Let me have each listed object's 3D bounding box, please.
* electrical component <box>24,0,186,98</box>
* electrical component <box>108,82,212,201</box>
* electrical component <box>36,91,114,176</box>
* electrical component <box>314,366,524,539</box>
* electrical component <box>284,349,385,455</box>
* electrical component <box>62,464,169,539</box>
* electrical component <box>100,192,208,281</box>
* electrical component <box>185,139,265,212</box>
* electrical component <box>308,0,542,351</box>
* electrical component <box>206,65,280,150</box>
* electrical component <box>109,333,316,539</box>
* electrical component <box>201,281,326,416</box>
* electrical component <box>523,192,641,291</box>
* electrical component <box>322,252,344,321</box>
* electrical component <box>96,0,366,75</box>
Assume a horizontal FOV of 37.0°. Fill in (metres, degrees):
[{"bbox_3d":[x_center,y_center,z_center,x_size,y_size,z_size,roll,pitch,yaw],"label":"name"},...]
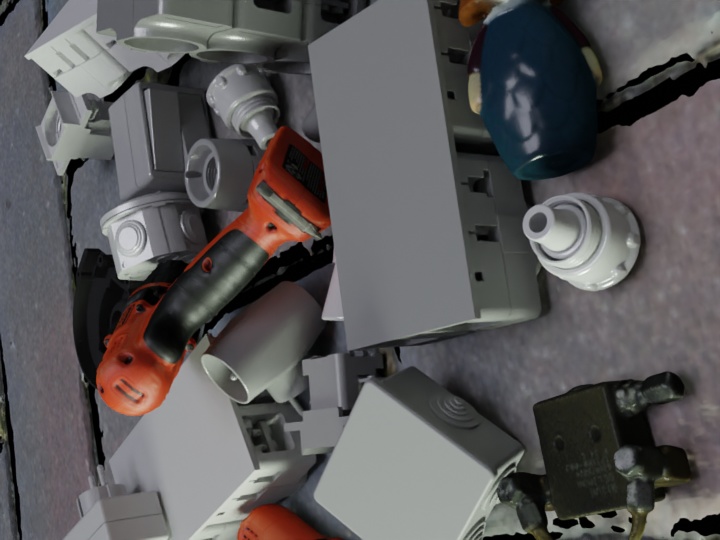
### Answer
[{"bbox_3d":[-0.169,-0.202,0.826,0.186,0.060,0.105,-6,48,51],"label":"electrical component"},{"bbox_3d":[-0.155,-0.107,0.847,0.061,0.062,0.096,-25,71,48],"label":"electrical component"},{"bbox_3d":[-0.249,-0.127,0.964,0.081,0.064,0.042,-53,52,37],"label":"electrical component"},{"bbox_3d":[0.034,0.114,0.605,0.100,0.048,0.099,35,117,23],"label":"electrical component"},{"bbox_3d":[-0.009,0.084,0.683,0.081,0.042,0.063,-16,74,49],"label":"electrical component"},{"bbox_3d":[-0.189,0.184,0.803,0.083,0.047,0.075,-46,55,41],"label":"electrical component"},{"bbox_3d":[-0.158,-0.026,0.840,0.080,0.080,0.051,-29,73,48],"label":"electrical component"},{"bbox_3d":[-0.096,-0.070,0.786,0.055,0.047,0.055,0,90,51],"label":"electrical component"},{"bbox_3d":[0.036,-0.055,0.611,0.105,0.060,0.186,-19,75,50],"label":"electrical component"},{"bbox_3d":[-0.077,-0.114,0.767,0.048,0.048,0.062,-52,60,38],"label":"electrical component"},{"bbox_3d":[-0.111,0.141,0.794,0.186,0.060,0.105,-49,54,39],"label":"electrical component"},{"bbox_3d":[-0.054,0.062,0.719,0.079,0.077,0.044,55,150,-15],"label":"electrical component"},{"bbox_3d":[0.103,-0.017,0.523,0.048,0.062,0.048,-11,74,40],"label":"electrical component"},{"bbox_3d":[0.000,0.000,0.673,0.044,0.044,0.065,0,85,51],"label":"electrical component"},{"bbox_3d":[-0.080,-0.166,0.684,0.089,0.150,0.061,4,92,51],"label":"electrical component"}]
